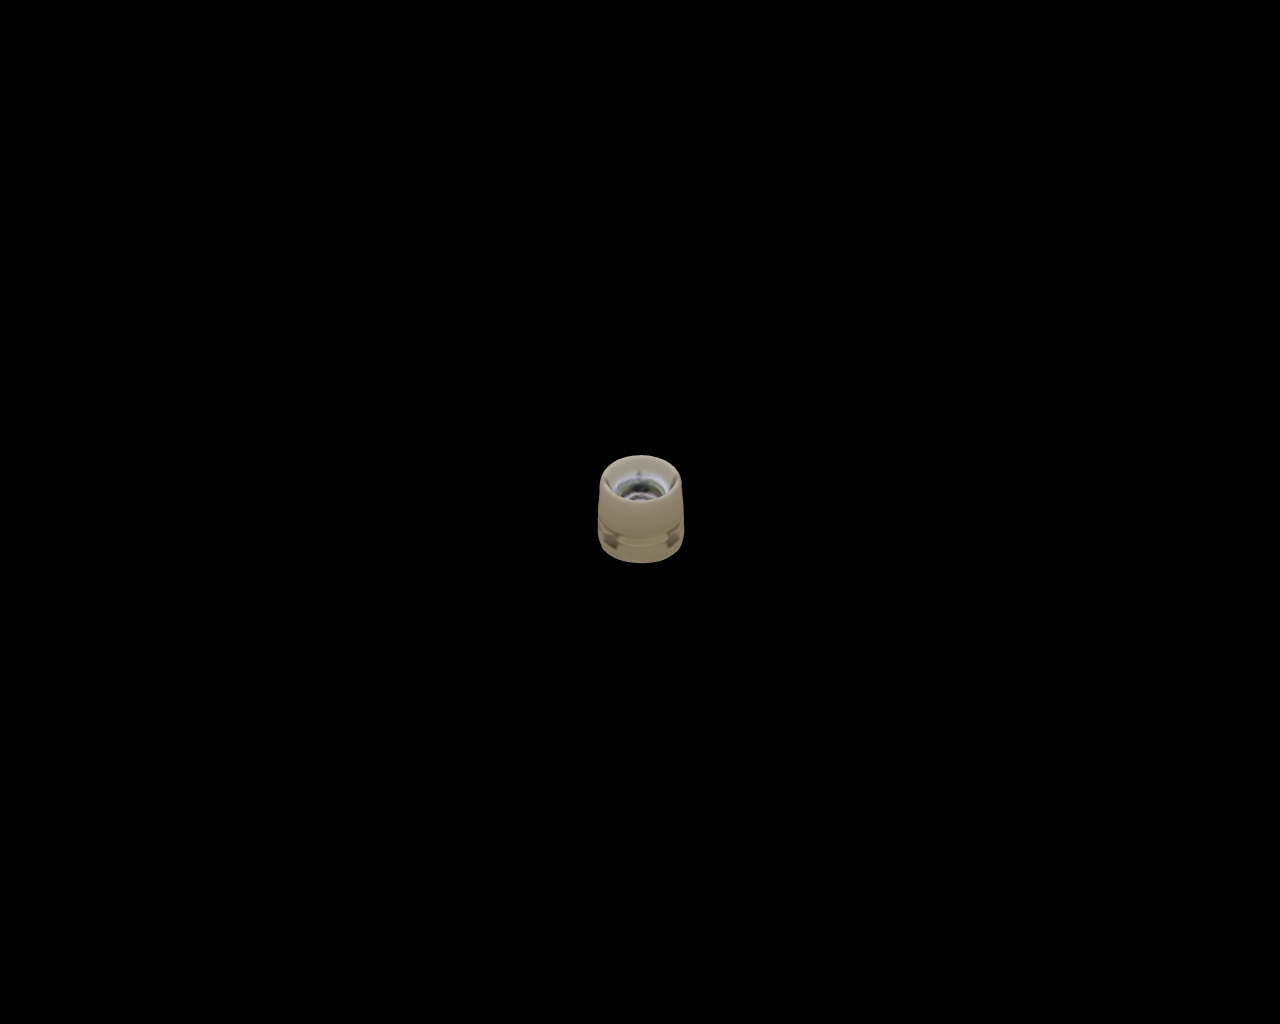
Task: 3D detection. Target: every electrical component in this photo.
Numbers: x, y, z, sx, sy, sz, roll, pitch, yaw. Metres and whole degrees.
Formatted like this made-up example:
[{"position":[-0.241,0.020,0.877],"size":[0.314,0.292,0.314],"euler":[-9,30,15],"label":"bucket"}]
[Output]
[{"position":[0.001,-0.003,0.650],"size":[0.055,0.047,0.055],"euler":[0,39,0],"label":"electrical component"}]
